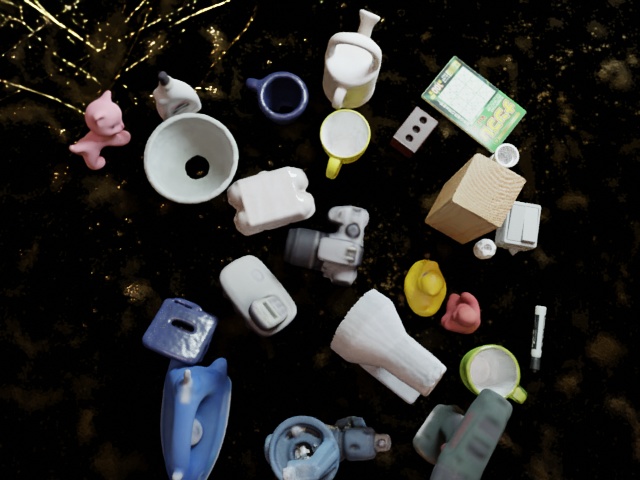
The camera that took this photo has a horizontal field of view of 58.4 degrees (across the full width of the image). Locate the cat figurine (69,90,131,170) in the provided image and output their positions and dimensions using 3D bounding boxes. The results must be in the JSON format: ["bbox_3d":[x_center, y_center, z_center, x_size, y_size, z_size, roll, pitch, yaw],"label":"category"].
[{"bbox_3d":[-0.398,-0.199,1.026,0.067,0.117,0.128,41,83,4],"label":"cat figurine"}]

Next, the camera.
[{"bbox_3d":[0.009,0.004,1.023,0.137,0.101,0.143,11,83,0],"label":"camera"}]

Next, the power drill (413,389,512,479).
[{"bbox_3d":[0.217,0.344,0.933,0.075,0.208,0.230,35,83,3],"label":"power drill"}]

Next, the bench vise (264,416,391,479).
[{"bbox_3d":[0.007,0.333,0.922,0.207,0.219,0.121,-24,84,-5],"label":"bench vise"}]

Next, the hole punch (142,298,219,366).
[{"bbox_3d":[-0.242,0.157,1.000,0.108,0.091,0.101,22,83,1],"label":"hole punch"}]

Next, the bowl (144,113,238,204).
[{"bbox_3d":[-0.229,-0.142,1.046,0.167,0.074,0.167,0,83,-2],"label":"bowl"}]

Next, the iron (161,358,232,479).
[{"bbox_3d":[-0.220,0.327,0.954,0.118,0.141,0.258,4,83,-1],"label":"iron"}]

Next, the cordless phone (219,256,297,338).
[{"bbox_3d":[-0.110,0.094,0.965,0.094,0.185,0.147,-41,86,-6],"label":"cordless phone"}]

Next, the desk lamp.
[{"bbox_3d":[0.119,0.183,0.948,0.203,0.213,0.118,37,83,3],"label":"desk lamp"}]

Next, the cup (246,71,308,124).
[{"bbox_3d":[-0.080,-0.255,1.056,0.117,0.095,0.092,23,83,1],"label":"cup"}]

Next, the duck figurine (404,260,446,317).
[{"bbox_3d":[0.194,0.085,1.027,0.077,0.086,0.104,4,83,-1],"label":"duck figurine"}]

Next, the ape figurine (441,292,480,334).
[{"bbox_3d":[0.255,0.134,1.019,0.078,0.092,0.076,-32,85,-5],"label":"ape figurine"}]

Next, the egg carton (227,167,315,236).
[{"bbox_3d":[-0.089,-0.073,1.045,0.150,0.069,0.107,-17,84,-4],"label":"egg carton"}]

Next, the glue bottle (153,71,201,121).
[{"bbox_3d":[-0.260,-0.256,1.010,0.078,0.173,0.037,-37,85,-6],"label":"glue bottle"}]

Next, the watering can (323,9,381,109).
[{"bbox_3d":[0.058,-0.322,1.019,0.101,0.194,0.173,-1,83,-2],"label":"watering can"}]
